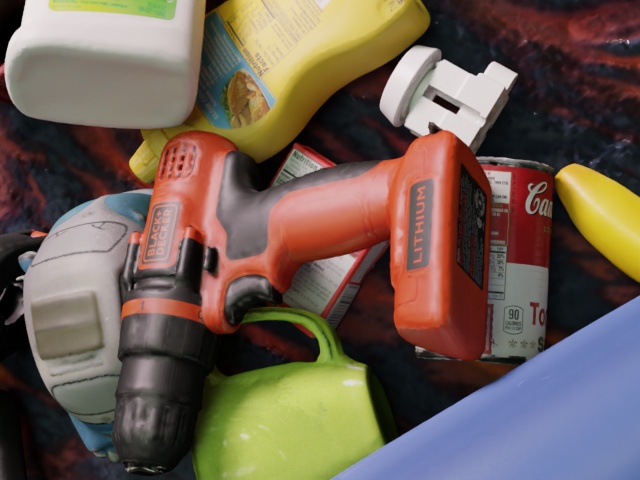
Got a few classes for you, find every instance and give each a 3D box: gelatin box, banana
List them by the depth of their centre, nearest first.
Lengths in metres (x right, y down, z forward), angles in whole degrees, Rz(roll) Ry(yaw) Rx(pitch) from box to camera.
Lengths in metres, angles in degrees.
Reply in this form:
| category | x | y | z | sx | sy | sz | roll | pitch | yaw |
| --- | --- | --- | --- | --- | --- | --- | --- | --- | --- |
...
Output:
| category | x | y | z | sx | sy | sz | roll | pitch | yaw |
| --- | --- | --- | --- | --- | --- | --- | --- | --- | --- |
| banana | 0.210 | 0.009 | 0.527 | 0.198 | 0.037 | 0.069 | 10 | 72 | 20 |
| gelatin box | -0.004 | 0.001 | 0.609 | 0.073 | 0.030 | 0.089 | 35 | 96 | 22 |

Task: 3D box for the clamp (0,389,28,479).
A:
| category | x | y | z | sx | sy | sz | roll | pitch | yaw |
| --- | --- | --- | --- | --- | --- | --- | --- | --- | --- |
| clamp | -0.178 | 0.184 | 0.609 | 0.210 | 0.036 | 0.164 | 13 | 85 | 50 |

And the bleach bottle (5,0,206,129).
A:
| category | x | y | z | sx | sy | sz | roll | pitch | yaw |
| --- | --- | --- | --- | --- | --- | --- | --- | --- | --- |
| bleach bottle | -0.116 | -0.182 | 0.618 | 0.102 | 0.068 | 0.251 | 4 | 58 | -11 |

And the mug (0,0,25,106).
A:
| category | x | y | z | sx | sy | sz | roll | pitch | yaw |
| --- | --- | --- | --- | --- | --- | --- | --- | --- | --- |
| mug | -0.185 | -0.135 | 0.664 | 0.117 | 0.081 | 0.093 | -37 | 72 | 13 |

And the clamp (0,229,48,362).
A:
| category | x | y | z | sx | sy | sz | roll | pitch | yaw |
| --- | --- | --- | --- | --- | --- | --- | --- | --- | --- |
| clamp | -0.210 | 0.050 | 0.623 | 0.039 | 0.120 | 0.171 | 16 | 59 | 14 |

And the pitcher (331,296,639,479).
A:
| category | x | y | z | sx | sy | sz | roll | pitch | yaw |
| --- | --- | --- | --- | --- | --- | --- | --- | --- | --- |
| pitcher | 0.099 | 0.115 | 0.471 | 0.242 | 0.145 | 0.149 | -30 | 52 | -17 |

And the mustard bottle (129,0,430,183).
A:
| category | x | y | z | sx | sy | sz | roll | pitch | yaw |
| --- | --- | --- | --- | --- | --- | --- | --- | --- | --- |
| mustard bottle | -0.036 | -0.099 | 0.616 | 0.192 | 0.058 | 0.096 | -39 | 63 | 12 |

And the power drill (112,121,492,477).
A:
| category | x | y | z | sx | sy | sz | roll | pitch | yaw |
| --- | --- | --- | --- | --- | --- | --- | --- | --- | --- |
| power drill | -0.015 | 0.023 | 0.517 | 0.188 | 0.057 | 0.184 | -5 | 66 | 27 |

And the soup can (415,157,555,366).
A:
| category | x | y | z | sx | sy | sz | roll | pitch | yaw |
| --- | --- | --- | --- | --- | --- | --- | --- | --- | --- |
| soup can | 0.085 | 0.012 | 0.554 | 0.069 | 0.068 | 0.102 | 2 | 85 | 20 |
